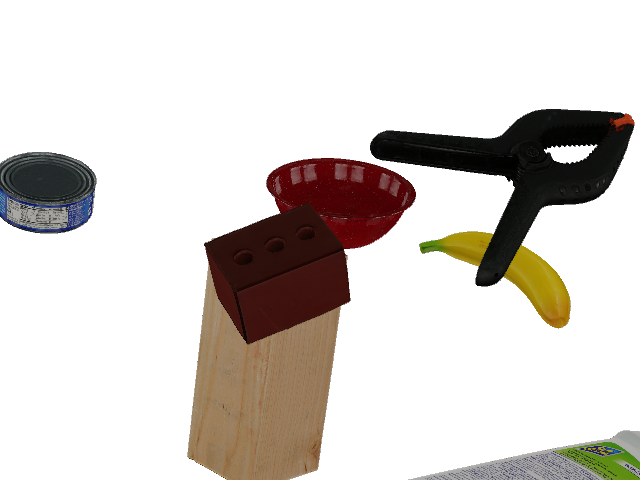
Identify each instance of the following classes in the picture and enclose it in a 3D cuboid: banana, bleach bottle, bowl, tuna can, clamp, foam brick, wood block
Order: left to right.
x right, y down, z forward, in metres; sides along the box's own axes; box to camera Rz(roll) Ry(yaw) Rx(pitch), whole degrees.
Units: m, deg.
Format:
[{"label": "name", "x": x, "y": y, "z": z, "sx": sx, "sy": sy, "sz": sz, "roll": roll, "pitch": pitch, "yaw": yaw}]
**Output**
[{"label": "tuna can", "x": -0.240, "y": -0.042, "z": 0.932, "sx": 0.086, "sy": 0.034, "sz": 0.086, "roll": 9, "pitch": 32, "yaw": -6}, {"label": "wood block", "x": -0.049, "y": 0.104, "z": 0.958, "sx": 0.090, "sy": 0.206, "sz": 0.090, "roll": 18, "pitch": 16, "yaw": 39}, {"label": "foam brick", "x": -0.027, "y": 0.021, "z": 0.689, "sx": 0.078, "sy": 0.051, "sz": 0.053, "roll": -22, "pitch": 43, "yaw": -16}, {"label": "bowl", "x": 0.020, "y": -0.035, "z": 1.157, "sx": 0.162, "sy": 0.055, "sz": 0.162, "roll": 4, "pitch": 26, "yaw": -2}, {"label": "banana", "x": 0.186, "y": 0.032, "z": 1.050, "sx": 0.069, "sy": 0.037, "sz": 0.198, "roll": -35, "pitch": 37, "yaw": -20}, {"label": "clamp", "x": 0.164, "y": -0.048, "z": 0.837, "sx": 0.209, "sy": 0.165, "sz": 0.036, "roll": -15, "pitch": -37, "yaw": -15}, {"label": "bleach bottle", "x": 0.152, "y": 0.160, "z": 0.622, "sx": 0.250, "sy": 0.068, "sz": 0.103, "roll": -8, "pitch": 20, "yaw": -25}]
